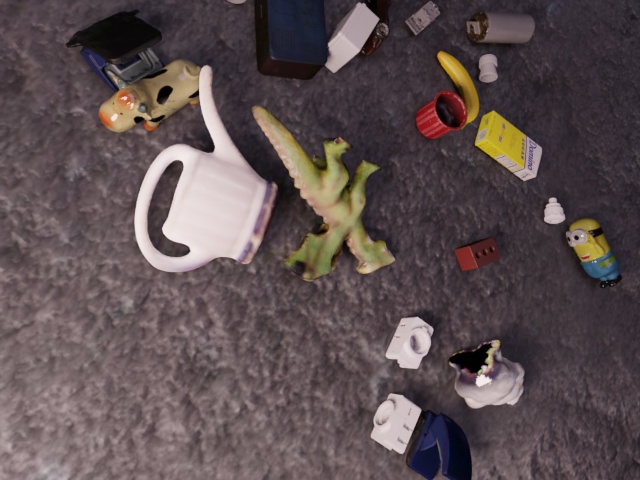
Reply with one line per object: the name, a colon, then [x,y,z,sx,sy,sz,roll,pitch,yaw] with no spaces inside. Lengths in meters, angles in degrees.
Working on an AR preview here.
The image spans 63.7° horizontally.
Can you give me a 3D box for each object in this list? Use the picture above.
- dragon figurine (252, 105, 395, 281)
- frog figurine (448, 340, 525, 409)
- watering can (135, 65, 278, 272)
dragon figurine: [0.003,-0.047,0.930,0.406,0.122,0.246,24,71,-39]
frog figurine: [0.356,0.298,1.054,0.137,0.124,0.158,-36,107,5]
watering can: [-0.172,-0.102,0.877,0.223,0.104,0.349,22,86,-20]
